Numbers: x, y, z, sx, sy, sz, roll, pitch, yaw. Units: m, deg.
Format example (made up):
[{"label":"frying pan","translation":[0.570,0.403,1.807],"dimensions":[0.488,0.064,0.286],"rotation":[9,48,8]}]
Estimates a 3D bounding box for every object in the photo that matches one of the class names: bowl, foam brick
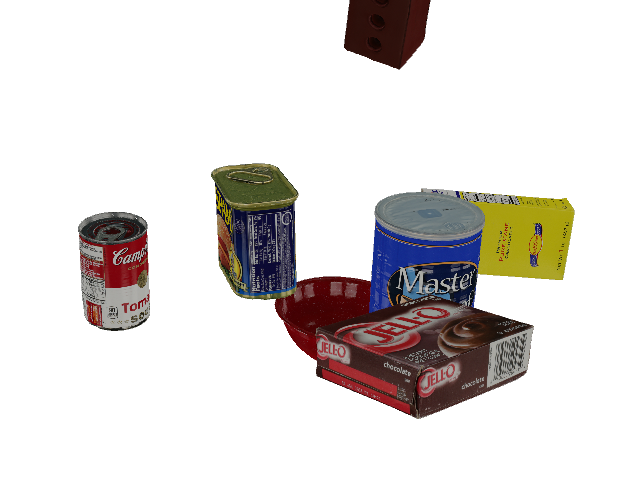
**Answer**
[{"label":"bowl","translation":[0.026,0.101,1.250],"dimensions":[0.162,0.055,0.162],"rotation":[4,25,-2]},{"label":"foam brick","translation":[0.055,-0.186,0.846],"dimensions":[0.053,0.078,0.051],"rotation":[23,50,15]}]

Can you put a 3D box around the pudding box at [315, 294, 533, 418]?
[{"label":"pudding box","translation":[0.066,0.071,0.682],"dimensions":[0.113,0.039,0.090],"rotation":[-10,19,-42]}]

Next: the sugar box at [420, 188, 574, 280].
[{"label":"sugar box","translation":[0.202,-0.007,1.256],"dimensions":[0.176,0.093,0.048],"rotation":[3,22,-3]}]

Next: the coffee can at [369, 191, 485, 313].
[{"label":"coffee can","translation":[0.099,0.037,1.020],"dimensions":[0.103,0.140,0.103],"rotation":[2,24,-1]}]

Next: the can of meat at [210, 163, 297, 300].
[{"label":"can of meat","translation":[-0.053,-0.008,0.868],"dimensions":[0.057,0.084,0.102],"rotation":[-7,22,-14]}]

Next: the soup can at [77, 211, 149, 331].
[{"label":"soup can","translation":[-0.207,0.031,1.074],"dimensions":[0.068,0.102,0.068],"rotation":[2,26,-1]}]
